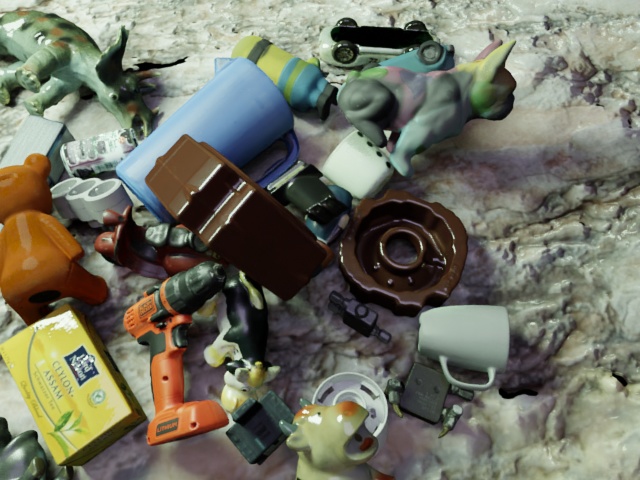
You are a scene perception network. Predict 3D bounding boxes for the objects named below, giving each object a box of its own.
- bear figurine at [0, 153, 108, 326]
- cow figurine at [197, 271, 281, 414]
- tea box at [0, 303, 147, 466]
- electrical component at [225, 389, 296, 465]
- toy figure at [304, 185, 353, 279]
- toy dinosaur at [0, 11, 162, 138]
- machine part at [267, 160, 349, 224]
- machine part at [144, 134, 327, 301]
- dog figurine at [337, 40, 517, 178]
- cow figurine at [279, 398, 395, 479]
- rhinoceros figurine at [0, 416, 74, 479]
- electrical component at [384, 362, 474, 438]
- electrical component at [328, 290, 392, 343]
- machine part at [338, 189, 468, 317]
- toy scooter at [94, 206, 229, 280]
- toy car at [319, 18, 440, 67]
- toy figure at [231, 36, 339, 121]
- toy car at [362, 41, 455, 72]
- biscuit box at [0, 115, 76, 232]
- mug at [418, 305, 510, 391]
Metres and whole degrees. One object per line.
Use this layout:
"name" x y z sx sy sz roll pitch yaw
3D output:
"bear figurine" -0.374 -0.003 0.703 0.120 0.131 0.196 -23 68 -10
"cow figurine" -0.091 0.123 0.657 0.068 0.098 0.167 7 57 -44
"tea box" -0.302 0.175 0.658 0.098 0.068 0.170 -36 70 -14
"electrical component" -0.065 0.211 0.613 0.075 0.119 0.048 -41 71 -19
"toy figure" -0.001 -0.003 0.742 0.057 0.064 0.154 33 70 -25
"toy dinosaur" -0.434 -0.299 0.853 0.405 0.131 0.192 31 57 18
"machine part" -0.019 -0.064 0.731 0.084 0.039 0.139 -35 39 -11
"machine part" -0.098 -0.029 0.653 0.087 0.201 0.201 -51 39 -1
"dog figurine" 0.155 -0.205 0.730 0.191 0.108 0.219 44 106 -11
"cow figurine" 0.009 0.255 0.572 0.127 0.085 0.194 23 110 17
"rhinoceros figurine" -0.346 0.290 0.609 0.112 0.073 0.190 -27 70 0
"electrical component" 0.131 0.194 0.659 0.102 0.045 0.078 27 70 12
"electrical component" 0.052 0.100 0.692 0.094 0.063 0.021 32 69 12
"machine part" 0.112 0.018 0.734 0.179 0.056 0.179 0 64 -1
"toy scooter" -0.213 0.003 0.699 0.184 0.135 0.075 7 64 2
"toy car" 0.099 -0.321 0.888 0.202 0.056 0.073 3 60 0
"toy figure" -0.055 -0.256 0.839 0.180 0.089 0.082 28 51 16
"toy car" 0.137 -0.228 0.822 0.162 0.109 0.103 -19 86 1
"biscuit box" -0.432 -0.080 0.778 0.063 0.059 0.202 16 66 6
"mug" 0.176 0.132 0.672 0.107 0.080 0.109 5 62 13
